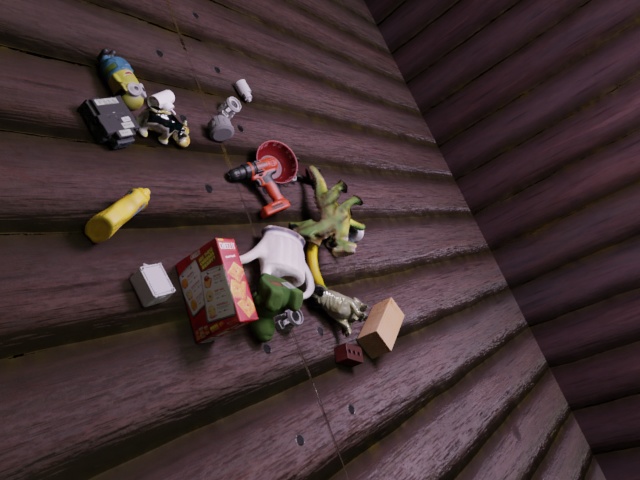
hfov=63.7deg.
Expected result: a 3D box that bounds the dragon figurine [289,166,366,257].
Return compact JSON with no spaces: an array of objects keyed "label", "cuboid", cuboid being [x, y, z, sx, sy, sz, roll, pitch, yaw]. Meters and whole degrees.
[{"label":"dragon figurine","cuboid":[0.005,-0.089,1.766,0.245,0.119,0.416,-30,56,-24]}]

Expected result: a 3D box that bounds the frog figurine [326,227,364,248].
[{"label":"frog figurine","cuboid":[0.100,-0.030,1.886,0.162,0.136,0.121,-43,116,-56]}]

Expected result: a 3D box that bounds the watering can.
[{"label":"watering can","cuboid":[-0.142,0.050,1.526,0.344,0.102,0.230,31,41,-36]}]
